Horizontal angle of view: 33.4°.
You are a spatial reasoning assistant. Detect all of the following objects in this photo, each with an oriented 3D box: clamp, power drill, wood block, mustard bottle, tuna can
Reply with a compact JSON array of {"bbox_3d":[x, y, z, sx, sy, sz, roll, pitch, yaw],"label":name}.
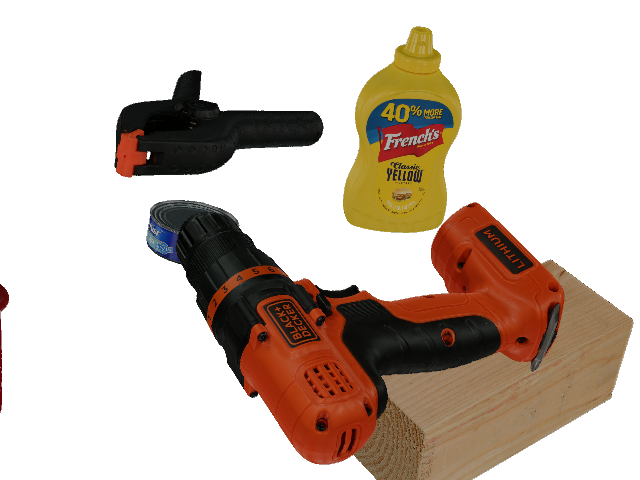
[{"bbox_3d":[-0.090,-0.082,0.733,0.120,0.039,0.171,21,23,31],"label":"clamp"},{"bbox_3d":[0.027,0.032,0.609,0.187,0.057,0.185,-14,45,-26],"label":"power drill"},{"bbox_3d":[0.123,0.105,0.803,0.205,0.090,0.091,-22,44,-29],"label":"wood block"},{"bbox_3d":[0.078,-0.101,0.975,0.096,0.192,0.058,3,30,-6],"label":"mustard bottle"},{"bbox_3d":[-0.123,-0.007,1.021,0.086,0.034,0.086,11,22,-5],"label":"tuna can"}]

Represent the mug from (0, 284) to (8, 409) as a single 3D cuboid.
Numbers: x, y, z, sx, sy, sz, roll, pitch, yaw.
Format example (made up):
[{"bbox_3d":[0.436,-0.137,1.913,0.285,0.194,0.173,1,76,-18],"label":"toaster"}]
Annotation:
[{"bbox_3d":[-0.243,0.075,0.635,0.093,0.081,0.117,19,24,36],"label":"mug"}]
